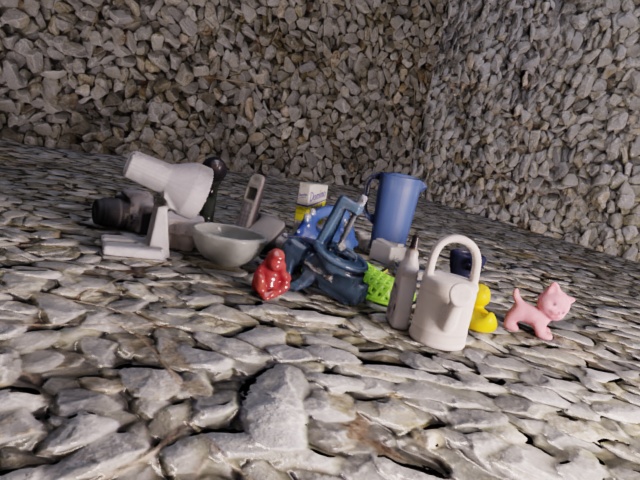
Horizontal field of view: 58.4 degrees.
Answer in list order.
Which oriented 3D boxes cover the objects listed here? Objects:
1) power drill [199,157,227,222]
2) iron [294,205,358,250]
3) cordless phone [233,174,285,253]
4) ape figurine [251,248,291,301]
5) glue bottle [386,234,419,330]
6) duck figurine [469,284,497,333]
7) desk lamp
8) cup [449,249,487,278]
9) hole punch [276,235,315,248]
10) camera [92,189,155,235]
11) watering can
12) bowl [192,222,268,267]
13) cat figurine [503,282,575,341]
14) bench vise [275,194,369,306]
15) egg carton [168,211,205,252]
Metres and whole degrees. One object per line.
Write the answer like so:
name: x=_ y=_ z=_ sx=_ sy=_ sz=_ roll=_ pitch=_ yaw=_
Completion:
power drill: x=-0.289 y=-0.120 z=1.515 sx=0.076 sy=0.208 sz=0.229 roll=8 pitch=11 yaw=-15
iron: x=0.004 y=-0.029 z=1.520 sx=0.118 sy=0.141 sz=0.259 roll=18 pitch=13 yaw=33
cordless phone: x=-0.150 y=-0.069 z=1.453 sx=0.147 sy=0.185 sz=0.094 roll=18 pitch=13 yaw=34
ape figurine: x=-0.090 y=0.061 z=1.088 sx=0.078 sy=0.092 sz=0.076 roll=7 pitch=11 yaw=-19
glue bottle: x=0.160 y=0.074 z=1.057 sx=0.037 sy=0.173 sz=0.078 roll=10 pitch=11 yaw=-5
duck figurine: x=0.318 y=0.132 z=1.150 sx=0.078 sy=0.086 sz=0.104 roll=7 pitch=12 yaw=-21
desk lamp: x=-0.339 y=-0.072 z=1.200 sx=0.204 sy=0.213 sz=0.117 roll=6 pitch=12 yaw=-26
cup: x=0.368 y=0.080 z=1.447 sx=0.091 sy=0.095 sz=0.118 roll=11 pitch=11 yaw=0
hole punch: x=-0.052 y=0.027 z=1.304 sx=0.109 sy=0.091 sz=0.101 roll=9 pitch=11 yaw=-8
camera: x=-0.481 y=-0.078 z=1.393 sx=0.137 sy=0.101 sz=0.142 roll=3 pitch=14 yaw=-38
watering can: x=0.227 y=0.088 z=0.996 sx=0.101 sy=0.194 sz=0.172 roll=7 pitch=12 yaw=-22
bowl: x=-0.203 y=0.016 z=1.257 sx=0.167 sy=0.075 sz=0.167 roll=11 pitch=11 yaw=-2
cat figurine: x=0.453 y=0.137 z=1.176 sx=0.127 sy=0.118 sz=0.067 roll=14 pitch=11 yaw=13
bench vise: x=0.009 y=0.006 z=1.131 sx=0.207 sy=0.220 sz=0.121 roll=12 pitch=11 yaw=5
egg carton: x=-0.328 y=-0.023 z=1.346 sx=0.107 sy=0.069 sz=0.150 roll=10 pitch=11 yaw=-6
